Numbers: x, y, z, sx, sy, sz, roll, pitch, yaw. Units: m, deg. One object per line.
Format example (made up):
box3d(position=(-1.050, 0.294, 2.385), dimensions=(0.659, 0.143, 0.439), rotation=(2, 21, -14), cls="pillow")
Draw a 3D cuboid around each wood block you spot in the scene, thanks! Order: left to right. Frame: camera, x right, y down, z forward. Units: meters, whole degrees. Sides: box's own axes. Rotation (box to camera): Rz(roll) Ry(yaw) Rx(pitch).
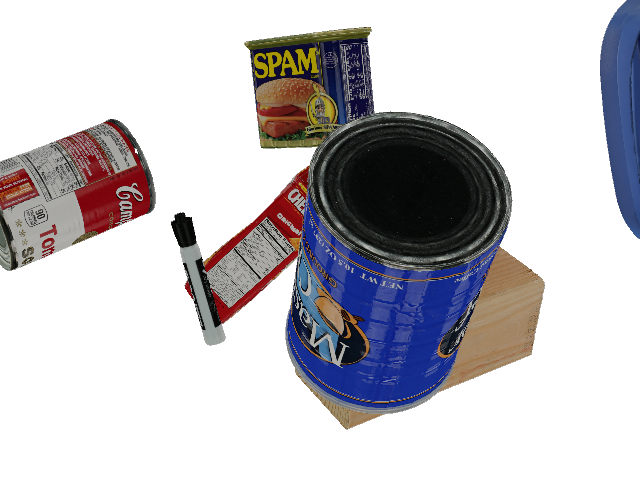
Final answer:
box3d(position=(0.088, 0.077, 0.957), dimensions=(0.205, 0.090, 0.091), rotation=(-17, 38, -27), cls="wood block")

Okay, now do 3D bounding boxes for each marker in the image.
box3d(position=(-0.107, 0.034, 0.933), dimensions=(0.020, 0.121, 0.020), rotation=(-13, 16, 4), cls="marker")

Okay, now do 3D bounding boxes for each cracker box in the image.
box3d(position=(-0.045, -0.012, 1.252), dimensions=(0.214, 0.072, 0.164), rotation=(-42, 1, 29), cls="cracker box")

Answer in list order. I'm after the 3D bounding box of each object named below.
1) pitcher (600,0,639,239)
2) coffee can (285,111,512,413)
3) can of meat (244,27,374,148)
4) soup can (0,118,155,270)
box3d(position=(0.239, -0.047, 0.606), dimensions=(0.149, 0.243, 0.145), rotation=(-4, 22, 15), cls="pitcher")
box3d(position=(0.037, 0.016, 0.579), dimensions=(0.102, 0.103, 0.140), rotation=(0, -38, -7), cls="coffee can")
box3d(position=(-0.007, -0.115, 0.816), dimensions=(0.102, 0.084, 0.057), rotation=(3, 14, 44), cls="can of meat")
box3d(position=(-0.168, -0.030, 0.690), dimensions=(0.102, 0.068, 0.069), rotation=(-26, 12, -27), cls="soup can")
